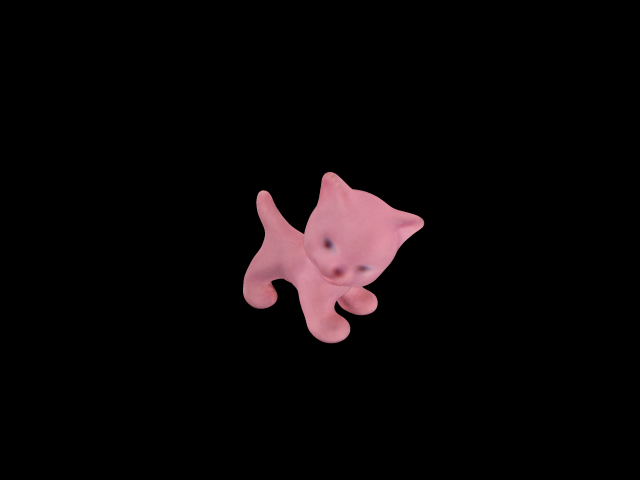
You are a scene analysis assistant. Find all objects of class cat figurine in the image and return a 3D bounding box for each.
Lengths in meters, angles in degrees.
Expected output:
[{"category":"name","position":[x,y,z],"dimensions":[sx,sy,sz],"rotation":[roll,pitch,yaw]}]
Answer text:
[{"category":"cat figurine","position":[0.004,0.001,0.400],"dimensions":[0.127,0.118,0.067],"rotation":[19,34,31]}]
